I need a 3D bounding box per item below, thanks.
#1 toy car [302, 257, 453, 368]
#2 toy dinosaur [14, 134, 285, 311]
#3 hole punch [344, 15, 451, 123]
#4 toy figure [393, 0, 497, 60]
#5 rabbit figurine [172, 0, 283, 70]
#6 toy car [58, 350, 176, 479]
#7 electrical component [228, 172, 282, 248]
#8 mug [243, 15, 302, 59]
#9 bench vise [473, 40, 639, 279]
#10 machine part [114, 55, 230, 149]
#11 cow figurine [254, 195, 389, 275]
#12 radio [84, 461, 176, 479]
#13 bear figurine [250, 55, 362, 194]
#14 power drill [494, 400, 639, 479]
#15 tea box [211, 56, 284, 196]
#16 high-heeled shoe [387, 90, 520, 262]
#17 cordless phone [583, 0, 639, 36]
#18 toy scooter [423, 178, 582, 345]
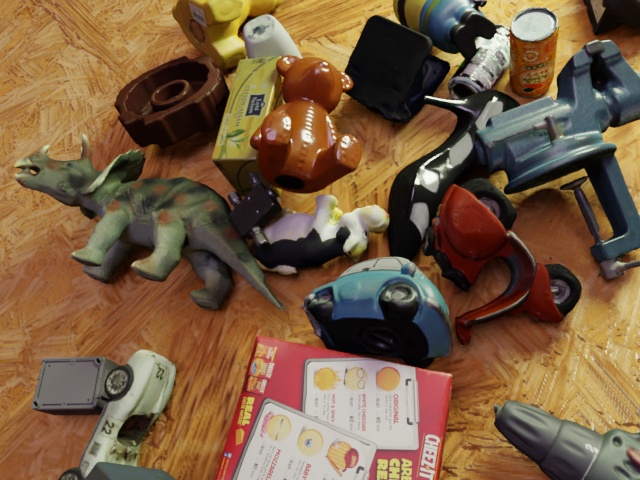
[{"bbox_3d":[0.069,0.071,0.593,0.162,0.109,0.103,-3,41,28],"label":"toy car"},{"bbox_3d":[-0.202,-0.027,0.710,0.405,0.131,0.192,12,69,15],"label":"toy dinosaur"},{"bbox_3d":[0.103,-0.228,0.740,0.142,0.092,0.115,38,109,25],"label":"hole punch"},{"bbox_3d":[0.163,-0.306,0.726,0.082,0.089,0.180,-26,36,0],"label":"toy figure"},{"bbox_3d":[-0.142,-0.377,0.877,0.173,0.121,0.163,-39,50,-20],"label":"rabbit figurine"},{"bbox_3d":[-0.229,0.225,0.611,0.056,0.073,0.201,11,68,22],"label":"toy car"},{"bbox_3d":[-0.077,-0.036,0.653,0.063,0.021,0.094,-43,57,15],"label":"electrical component"},{"bbox_3d":[-0.072,-0.283,0.796,0.081,0.107,0.109,-17,63,6],"label":"mug"},{"bbox_3d":[0.298,-0.081,0.586,0.224,0.129,0.240,-18,82,-5],"label":"bench vise"},{"bbox_3d":[-0.221,-0.209,0.811,0.179,0.056,0.179,-10,46,10],"label":"machine part"},{"bbox_3d":[-0.001,-0.003,0.660,0.168,0.068,0.098,2,71,21],"label":"cow figurine"},{"bbox_3d":[-0.128,0.309,0.508,0.230,0.131,0.073,29,76,26],"label":"radio"},{"bbox_3d":[-0.009,-0.159,0.654,0.120,0.132,0.196,19,69,-12],"label":"bear figurine"},{"bbox_3d":[0.301,0.160,0.466,0.232,0.086,0.207,39,91,25],"label":"power drill"},{"bbox_3d":[-0.083,-0.155,0.742,0.068,0.098,0.169,1,67,18],"label":"tea box"},{"bbox_3d":[0.171,-0.070,0.659,0.145,0.086,0.248,14,86,-10],"label":"high-heeled shoe"},{"bbox_3d":[0.444,-0.345,0.690,0.184,0.088,0.146,-5,63,9],"label":"cordless phone"},{"bbox_3d":[0.174,0.033,0.576,0.135,0.075,0.184,-40,85,3],"label":"toy scooter"}]
